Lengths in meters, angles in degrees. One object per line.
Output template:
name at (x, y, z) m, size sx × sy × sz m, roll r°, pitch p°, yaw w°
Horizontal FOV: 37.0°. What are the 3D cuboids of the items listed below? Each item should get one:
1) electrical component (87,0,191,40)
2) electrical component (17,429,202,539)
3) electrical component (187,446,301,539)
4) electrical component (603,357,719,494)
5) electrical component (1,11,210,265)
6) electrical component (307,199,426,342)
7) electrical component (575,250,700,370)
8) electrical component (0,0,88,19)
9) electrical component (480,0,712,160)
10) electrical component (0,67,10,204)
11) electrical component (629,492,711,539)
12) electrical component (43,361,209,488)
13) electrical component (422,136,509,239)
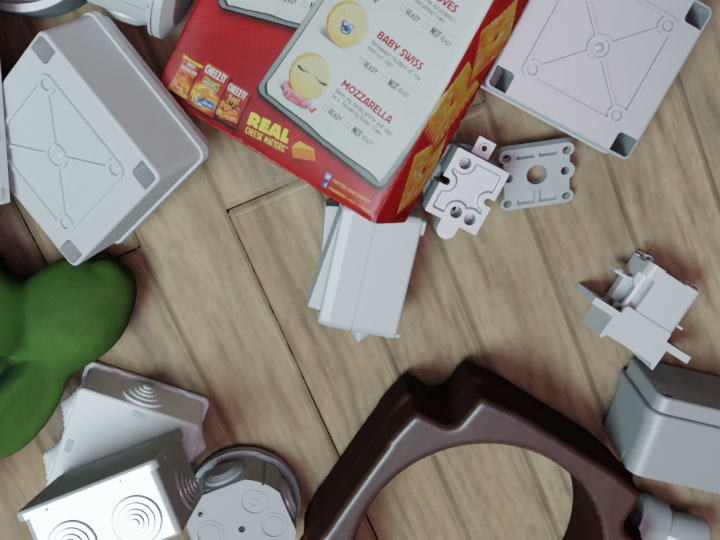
electrical component at (-0.125, -0.182, 0.638) m, size 0.051 × 0.080 × 0.080 m, roll 19°, pitch 103°, yaw -4°
electrical component at (-0.149, 0.144, 0.662) m, size 0.100 × 0.099 × 0.048 m, roll -21°, pitch 93°, yaw 2°
electrical component at (-0.081, 0.168, 0.749) m, size 0.080 × 0.051 × 0.080 m, roll -1°, pitch 105°, yaw -4°
electrical component at (0.235, 0.109, 0.741) m, size 0.113 × 0.078 × 0.057 m, roll 13°, pitch 107°, yaw -7°
electrical component at (-0.163, -0.077, 0.643) m, size 0.109 × 0.056 × 0.108 m, roll -37°, pitch 93°, yaw 38°
electrical component at (0.000, 0.000, 0.703) m, size 0.061 × 0.061 × 0.096 m, roll 11°, pitch 104°, yaw -7°
electrical component at (0.193, 0.025, 0.734) m, size 0.081 × 0.042 × 0.063 m, roll 32°, pitch 99°, yaw -12°
electrical component at (-0.201, -0.203, 0.636) m, size 0.108 × 0.060 × 0.108 m, roll -1°, pitch 105°, yaw -4°
electrical component at (0.144, -0.142, 0.678) m, size 0.109 × 0.056 × 0.108 m, roll 26°, pitch 102°, yaw -10°
electrical component at (-0.259, -0.111, 0.613) m, size 0.089 × 0.062 × 0.150 m, roll 18°, pitch 117°, yaw 30°
electrical component at (0.218, 0.190, 0.778) m, size 0.055 × 0.045 × 0.045 m, roll 24°, pitch 102°, yaw -9°
electrical component at (-0.159, 0.121, 0.732) m, size 0.100 × 0.048 × 0.099 m, roll 19°, pitch 103°, yaw -9°
electrical component at (0.065, -0.056, 0.696) m, size 0.048 × 0.055 × 0.066 m, roll 26°, pitch 102°, yaw -10°
